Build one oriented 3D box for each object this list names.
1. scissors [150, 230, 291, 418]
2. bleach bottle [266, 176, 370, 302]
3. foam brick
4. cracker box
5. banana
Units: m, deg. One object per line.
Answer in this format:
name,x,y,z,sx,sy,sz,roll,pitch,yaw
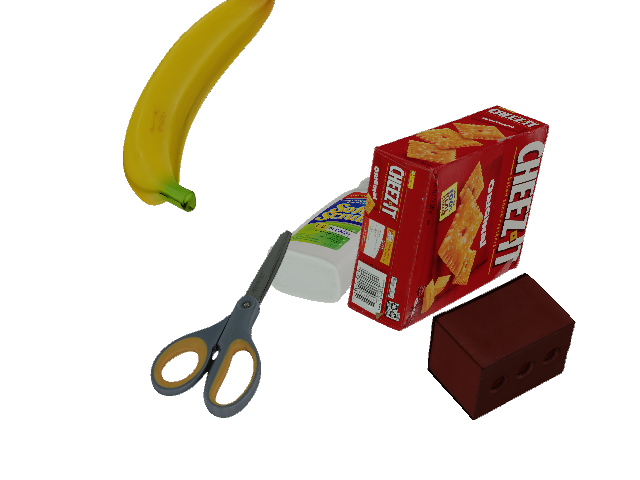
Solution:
scissors,-0.080,0.062,0.873,0.096,0.016,0.201,-2,42,7
bleach bottle,0.035,-0.018,1.335,0.103,0.068,0.250,13,36,23
foam brick,0.115,0.067,0.683,0.078,0.053,0.051,-23,47,-23
cracker box,0.126,-0.025,1.014,0.072,0.164,0.213,26,31,32
banana,-0.082,-0.089,0.674,0.070,0.197,0.037,2,-38,17
